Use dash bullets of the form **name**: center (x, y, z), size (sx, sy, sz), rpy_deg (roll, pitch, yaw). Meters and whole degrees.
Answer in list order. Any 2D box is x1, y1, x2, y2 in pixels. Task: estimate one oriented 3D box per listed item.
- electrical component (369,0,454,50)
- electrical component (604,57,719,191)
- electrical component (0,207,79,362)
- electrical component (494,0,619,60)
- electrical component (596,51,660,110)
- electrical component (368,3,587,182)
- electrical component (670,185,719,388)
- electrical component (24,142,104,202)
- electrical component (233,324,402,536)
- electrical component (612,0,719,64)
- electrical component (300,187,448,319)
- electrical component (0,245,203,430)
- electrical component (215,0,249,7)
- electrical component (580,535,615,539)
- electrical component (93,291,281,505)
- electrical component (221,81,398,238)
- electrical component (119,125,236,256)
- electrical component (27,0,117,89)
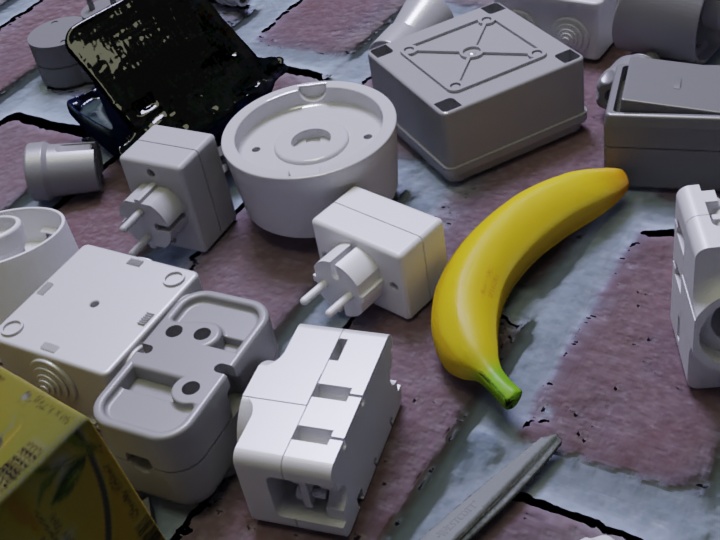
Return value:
- **electrical component**: center (0.036, -0.172, 0.802), size (0.044, 0.044, 0.065), rpy_deg (18, 52, 30)
- **electrical component**: center (0.198, -0.089, 0.648), size (0.096, 0.061, 0.061), rpy_deg (5, 42, 18)
- **electrical component**: center (-0.216, 0.004, 0.649), size (0.099, 0.064, 0.099), rpy_deg (-9, 26, 4)
- **electrical component**: center (0.156, -0.202, 0.802), size (0.100, 0.048, 0.099), rpy_deg (17, 47, 30)
- **electrical component**: center (0.184, -0.128, 0.720), size (0.035, 0.035, 0.061), rpy_deg (18, 45, 31)
- **electrical component**: center (0.077, -0.121, 0.719), size (0.109, 0.056, 0.108), rpy_deg (-24, 41, -15)
- **electrical component**: center (0.179, 0.010, 0.511), size (0.050, 0.089, 0.055), rpy_deg (-5, 40, 7)
- **electrical component**: center (-0.202, -0.069, 0.735), size (0.046, 0.040, 0.040), rpy_deg (-6, 39, -3)
- **electrical component**: center (-0.022, 0.073, 0.513), size (0.056, 0.050, 0.089), rpy_deg (6, 42, 19)
- **electrical component**: center (0.224, -0.191, 0.739), size (0.064, 0.099, 0.099), rpy_deg (25, 51, 27)
- **electrical component**: center (0.000, 0.000, 0.598), size (0.066, 0.047, 0.077), rpy_deg (24, 51, 35)
- **electrical component**: center (-0.138, 0.035, 0.587), size (0.100, 0.048, 0.099), rpy_deg (13, 45, 27)
- **electrical component**: center (-0.113, -0.244, 0.928), size (0.035, 0.035, 0.061), rpy_deg (-24, 44, -16)
- **electrical component**: center (0.104, 0.136, 0.422), size (0.035, 0.035, 0.061), rpy_deg (-24, 43, -15)
- **electrical component**: center (-0.080, 0.064, 0.530), size (0.054, 0.059, 0.095), rpy_deg (11, 44, 25)
- **electrical component**: center (-0.027, -0.064, 0.671), size (0.108, 0.060, 0.108), rpy_deg (-6, 40, 5)
- **electrical component**: center (-0.121, -0.039, 0.659), size (0.047, 0.065, 0.076), rpy_deg (12, 45, 26)
- **electrical component**: center (-0.198, -0.191, 0.852), size (0.138, 0.073, 0.052), rpy_deg (-2, 40, 11)
